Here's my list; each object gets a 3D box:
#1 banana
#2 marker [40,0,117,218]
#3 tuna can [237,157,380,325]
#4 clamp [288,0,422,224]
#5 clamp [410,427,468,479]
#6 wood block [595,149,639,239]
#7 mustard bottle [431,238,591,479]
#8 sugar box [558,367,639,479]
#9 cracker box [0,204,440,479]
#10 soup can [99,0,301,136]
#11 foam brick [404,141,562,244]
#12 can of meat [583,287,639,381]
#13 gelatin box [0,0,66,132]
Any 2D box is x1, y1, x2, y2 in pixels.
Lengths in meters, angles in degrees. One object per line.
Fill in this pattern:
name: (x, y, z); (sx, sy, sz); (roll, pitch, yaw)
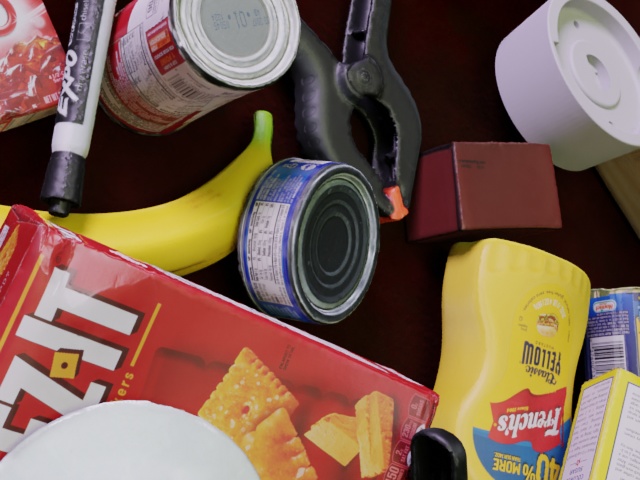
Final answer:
banana: (-0.094, -0.009, 0.525); (0.197, 0.037, 0.070); (-20, 70, -34)
marker: (-0.111, -0.069, 0.495); (0.020, 0.020, 0.121); (15, 73, -29)
tuna can: (-0.004, 0.001, 0.554); (0.085, 0.034, 0.086); (-15, 108, -54)
clamp: (0.020, -0.097, 0.603); (0.120, 0.039, 0.171); (-29, 103, -25)
clamp: (0.059, 0.188, 0.523); (0.209, 0.036, 0.164); (38, 77, -50)
wood block: (0.285, -0.005, 0.717); (0.090, 0.090, 0.206); (-43, 105, -29)
mustard bottle: (0.104, 0.102, 0.611); (0.096, 0.058, 0.191); (20, 73, -35)
sugar box: (0.169, 0.168, 0.573); (0.093, 0.048, 0.176); (28, 63, -8)
cracker box: (-0.069, 0.103, 0.479); (0.213, 0.072, 0.164); (26, 85, -26)
soup can: (-0.063, -0.093, 0.515); (0.068, 0.102, 0.068); (5, 81, -32)
foam brick: (0.094, -0.028, 0.630); (0.078, 0.051, 0.053); (-1, 82, -32)
can of meat: (0.215, 0.074, 0.683); (0.101, 0.058, 0.084); (5, 79, -30)
gelatin box: (-0.166, -0.084, 0.493); (0.089, 0.030, 0.073); (-26, 97, -31)
